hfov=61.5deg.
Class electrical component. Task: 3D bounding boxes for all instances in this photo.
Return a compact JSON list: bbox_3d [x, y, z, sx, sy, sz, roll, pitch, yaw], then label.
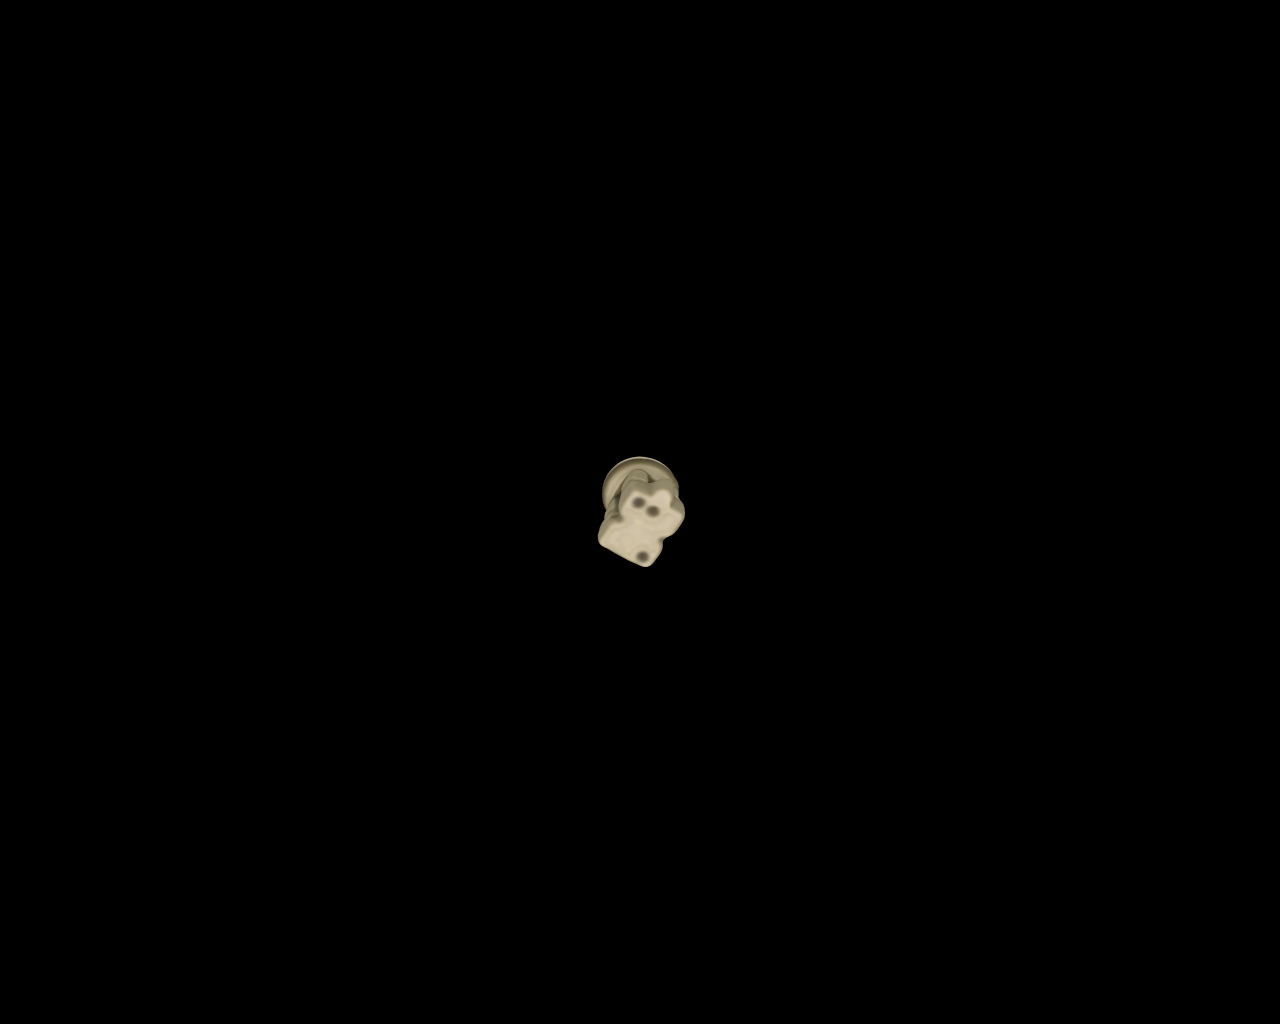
[{"bbox_3d":[0.001,-0.003,0.650,0.048,0.066,0.055,29,24,-14],"label":"electrical component"}]
